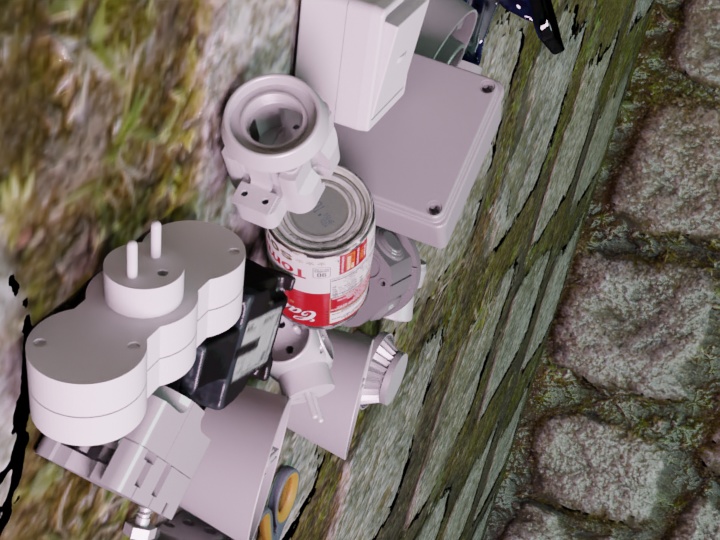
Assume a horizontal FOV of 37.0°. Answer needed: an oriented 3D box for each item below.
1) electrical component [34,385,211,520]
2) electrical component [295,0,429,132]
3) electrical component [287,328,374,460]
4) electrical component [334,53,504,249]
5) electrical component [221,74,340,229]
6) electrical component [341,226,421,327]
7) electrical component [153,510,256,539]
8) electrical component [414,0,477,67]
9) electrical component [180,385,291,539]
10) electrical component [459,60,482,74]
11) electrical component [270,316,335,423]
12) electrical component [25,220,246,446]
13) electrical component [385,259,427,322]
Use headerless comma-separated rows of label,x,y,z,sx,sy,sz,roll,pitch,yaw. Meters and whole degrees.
electrical component,-0.116,0.086,0.549,0.089,0.050,0.055,71,43,-67
electrical component,0.000,-0.130,0.651,0.061,0.061,0.096,-52,157,-48
electrical component,-0.018,0.098,0.876,0.099,0.064,0.099,20,90,-75
electrical component,0.026,-0.085,0.712,0.056,0.109,0.108,69,43,-71
electrical component,-0.044,-0.070,0.586,0.057,0.058,0.078,82,32,-66
electrical component,0.000,0.000,0.788,0.051,0.080,0.080,-25,134,-62
electrical component,-0.113,0.201,0.699,0.095,0.054,0.059,-9,118,-73
electrical component,0.041,-0.165,0.790,0.099,0.064,0.099,-55,171,-13
electrical component,-0.077,0.126,0.710,0.099,0.064,0.099,20,90,-75
electrical component,0.067,-0.141,0.902,0.079,0.043,0.077,-9,119,-72
electrical component,-0.041,0.068,0.752,0.077,0.044,0.079,59,11,-71
electrical component,-0.101,0.012,0.502,0.138,0.052,0.073,-50,155,-50
electrical component,0.034,0.014,0.985,0.045,0.045,0.055,-21,129,-70
